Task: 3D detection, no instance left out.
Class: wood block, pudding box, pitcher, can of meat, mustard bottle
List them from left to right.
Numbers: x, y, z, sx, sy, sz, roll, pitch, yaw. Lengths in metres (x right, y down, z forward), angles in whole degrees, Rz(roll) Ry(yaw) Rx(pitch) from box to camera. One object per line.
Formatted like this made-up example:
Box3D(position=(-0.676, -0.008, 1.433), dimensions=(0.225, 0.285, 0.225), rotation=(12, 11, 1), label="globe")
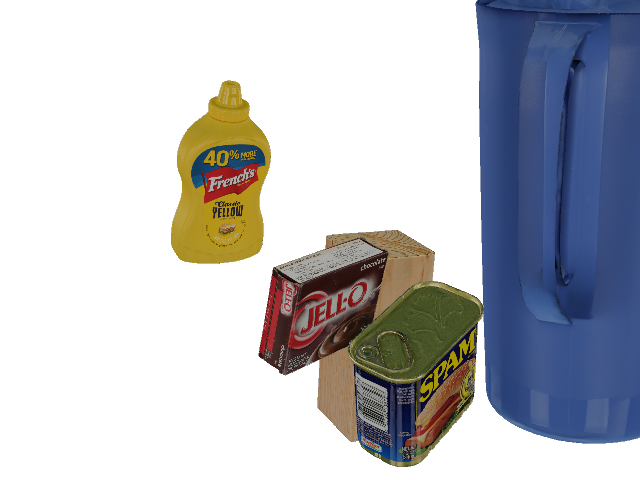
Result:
Box3D(position=(-0.100, -0.071, 1.095), dimensions=(0.096, 0.192, 0.058), rotation=(-4, 30, -22), label="mustard bottle")
Box3D(position=(0.003, 0.054, 0.910), dimensions=(0.039, 0.090, 0.113), rotation=(31, 35, 32), label="pudding box")
Box3D(position=(0.058, 0.101, 1.161), dimensions=(0.090, 0.206, 0.091), rotation=(-5, 19, -23), label="wood block")
Box3D(position=(0.066, 0.091, 0.726), dimensions=(0.058, 0.084, 0.101), rotation=(22, 42, 31), label="can of meat")
Box3D(position=(0.144, -0.014, 0.583), dimensions=(0.149, 0.243, 0.145), rotation=(-6, 18, -17), label="pitcher")
